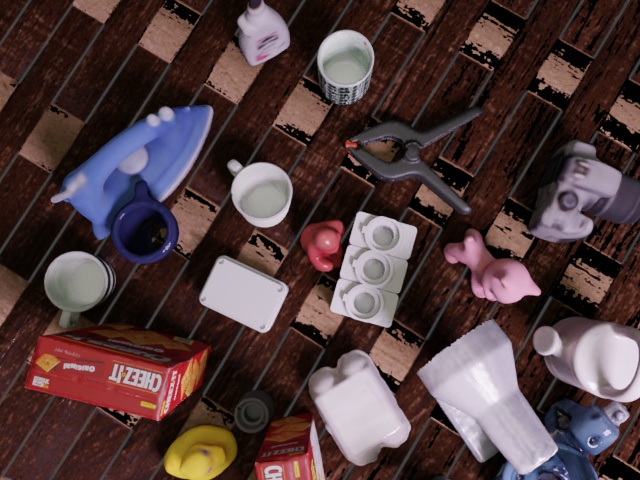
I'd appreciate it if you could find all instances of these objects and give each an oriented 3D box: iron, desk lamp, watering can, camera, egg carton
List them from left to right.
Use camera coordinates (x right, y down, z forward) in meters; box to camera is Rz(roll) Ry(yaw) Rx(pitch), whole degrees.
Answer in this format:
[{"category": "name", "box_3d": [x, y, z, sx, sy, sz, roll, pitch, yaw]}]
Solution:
[{"category": "iron", "box_3d": [-0.264, -0.123, 0.816, 0.258, 0.141, 0.118, -44, 86, -2]}, {"category": "egg carton", "box_3d": [0.054, 0.240, 0.820, 0.107, 0.069, 0.150, -32, 86, -1]}, {"category": "desk lamp", "box_3d": [0.217, 0.206, 0.748, 0.118, 0.213, 0.203, -35, 86, -1]}, {"category": "camera", "box_3d": [0.392, -0.059, 0.821, 0.136, 0.101, 0.143, 21, 86, 3]}, {"category": "watering can", "box_3d": [0.370, 0.158, 0.759, 0.173, 0.194, 0.101, -5, 86, 1]}]

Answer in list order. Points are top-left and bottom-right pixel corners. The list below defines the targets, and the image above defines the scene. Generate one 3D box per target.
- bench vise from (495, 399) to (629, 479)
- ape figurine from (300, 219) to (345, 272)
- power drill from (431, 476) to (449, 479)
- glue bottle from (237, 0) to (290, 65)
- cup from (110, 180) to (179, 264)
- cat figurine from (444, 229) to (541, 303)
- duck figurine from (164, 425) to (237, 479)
[{"category": "bench vise", "box_3d": [0.318, 0.288, 0.737, 0.121, 0.220, 0.207, 28, 87, 3]}, {"category": "ape figurine", "box_3d": [0.008, 0.003, 0.827, 0.076, 0.092, 0.078, 37, 87, 4]}, {"category": "power drill", "box_3d": [0.194, 0.391, 0.737, 0.229, 0.208, 0.076, 30, 87, 3]}, {"category": "glue bottle", "box_3d": [-0.085, -0.306, 0.811, 0.078, 0.173, 0.037, -33, 86, -1]}, {"category": "cup", "box_3d": [-0.244, -0.023, 0.832, 0.091, 0.095, 0.118, -7, 86, 1]}, {"category": "cat figurine", "box_3d": [0.243, 0.041, 0.808, 0.067, 0.118, 0.128, -40, 86, -2]}, {"category": "duck figurine", "box_3d": [-0.174, 0.311, 0.811, 0.104, 0.086, 0.077, -14, 85, 0]}]
